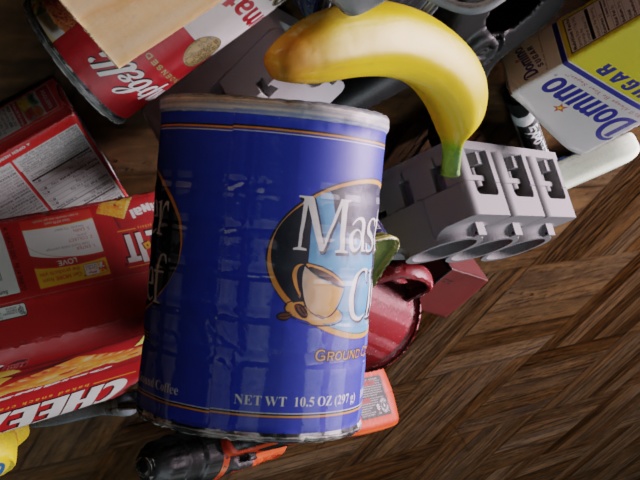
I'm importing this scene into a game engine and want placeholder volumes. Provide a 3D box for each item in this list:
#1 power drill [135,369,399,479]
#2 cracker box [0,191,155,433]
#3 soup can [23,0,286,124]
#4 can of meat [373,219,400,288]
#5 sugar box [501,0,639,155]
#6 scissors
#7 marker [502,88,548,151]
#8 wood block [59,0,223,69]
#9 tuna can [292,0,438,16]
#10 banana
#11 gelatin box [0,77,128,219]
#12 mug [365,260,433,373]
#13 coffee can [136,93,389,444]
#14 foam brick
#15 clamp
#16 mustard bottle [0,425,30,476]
[{"bbox_3d":[-0.042,0.162,0.914,0.188,0.057,0.184,-23,169,32],"label":"power drill"},{"bbox_3d":[-0.159,0.052,0.588,0.163,0.072,0.214,-13,164,-31],"label":"cracker box"},{"bbox_3d":[-0.068,-0.108,0.469,0.102,0.068,0.068,-35,153,6],"label":"soup can"},{"bbox_3d":[-0.005,0.001,0.701,0.057,0.084,0.102,-12,148,-33],"label":"can of meat"},{"bbox_3d":[0.215,-0.127,0.684,0.176,0.048,0.093,-32,136,29],"label":"sugar box"},{"bbox_3d":[-0.154,0.117,0.731,0.096,0.016,0.202,-10,176,-12],"label":"scissors"},{"bbox_3d":[0.154,-0.084,0.792,0.020,0.020,0.121,-34,154,6],"label":"marker"},{"bbox_3d":[-0.022,-0.169,0.385,0.206,0.091,0.090,-32,153,3],"label":"wood block"},{"bbox_3d":[0.028,-0.138,0.553,0.086,0.034,0.086,-24,153,-14],"label":"tuna can"},{"bbox_3d":[0.044,-0.086,0.554,0.197,0.037,0.069,20,84,-54],"label":"banana"},{"bbox_3d":[-0.149,-0.034,0.553,0.073,0.030,0.089,-30,153,-5],"label":"gelatin box"},{"bbox_3d":[0.027,0.043,0.794,0.117,0.093,0.081,-19,155,26],"label":"mug"},{"bbox_3d":[-0.026,0.010,0.479,0.103,0.140,0.103,5,-178,0],"label":"coffee can"},{"bbox_3d":[0.093,0.025,0.883,0.053,0.051,0.078,-42,152,17],"label":"foam brick"},{"bbox_3d":[0.079,-0.120,0.632,0.164,0.036,0.210,-7,147,-43],"label":"clamp"},{"bbox_3d":[-0.255,0.162,0.693,0.096,0.058,0.191,-45,-178,46],"label":"mustard bottle"}]
